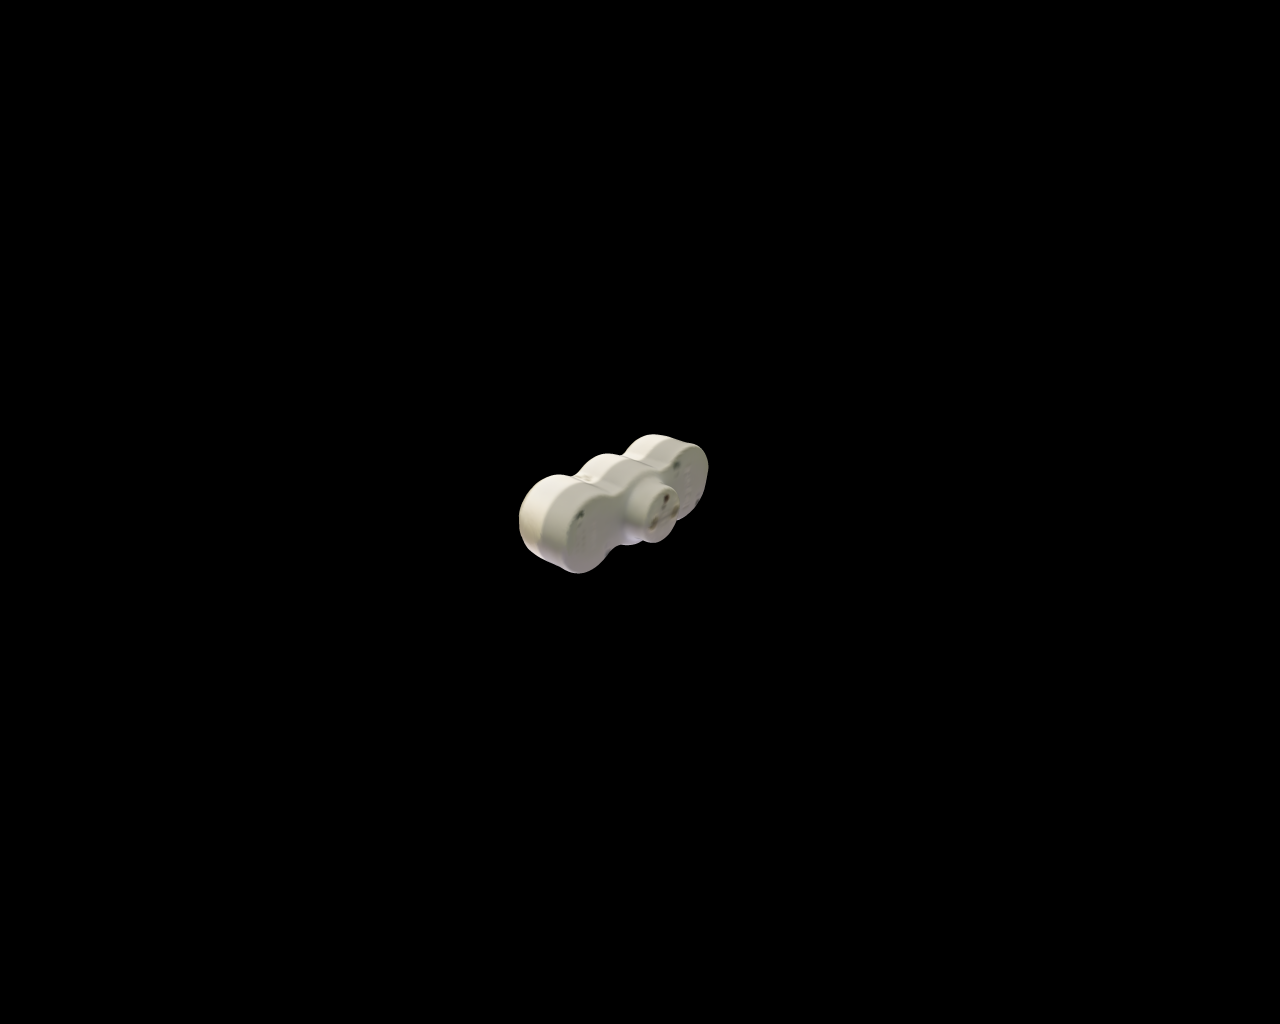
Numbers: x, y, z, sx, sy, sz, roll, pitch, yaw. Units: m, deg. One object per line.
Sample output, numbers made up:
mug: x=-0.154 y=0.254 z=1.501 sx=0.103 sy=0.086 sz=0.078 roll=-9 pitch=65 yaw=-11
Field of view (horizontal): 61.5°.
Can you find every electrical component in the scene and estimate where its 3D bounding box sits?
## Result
electrical component: x=0.001 y=-0.003 z=0.650 sx=0.074 sy=0.052 sz=0.138 roll=21 pitch=33 yaw=36
